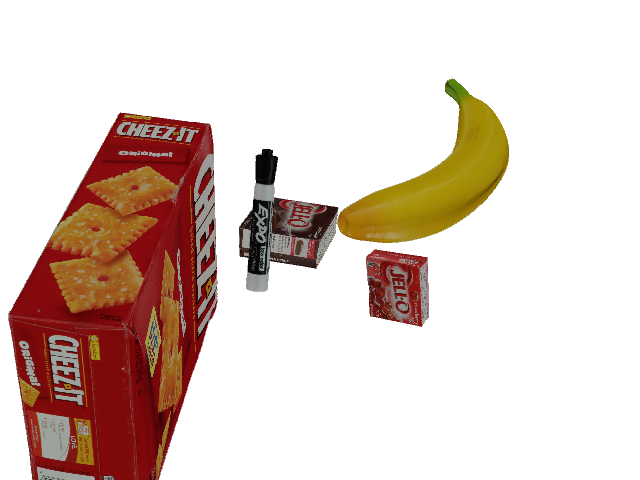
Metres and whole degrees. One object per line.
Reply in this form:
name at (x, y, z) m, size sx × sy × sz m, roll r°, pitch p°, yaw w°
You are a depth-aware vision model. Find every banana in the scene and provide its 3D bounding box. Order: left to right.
banana at (0.080, -0.043, 0.695) m, size 0.070 × 0.037 × 0.197 m, roll 21°, pitch 39°, yaw 16°

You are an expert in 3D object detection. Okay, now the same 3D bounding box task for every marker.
marker at (-0.050, -0.017, 0.901) m, size 0.020 × 0.121 × 0.020 m, roll 5°, pitch 13°, yaw -1°

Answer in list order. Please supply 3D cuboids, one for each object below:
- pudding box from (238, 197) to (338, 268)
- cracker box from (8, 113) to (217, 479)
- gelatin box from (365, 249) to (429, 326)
pudding box at (-0.034, -0.011, 1.175) m, size 0.090 × 0.039 × 0.113 m, roll 8°, pitch 24°, yaw 9°
cracker box at (-0.116, 0.045, 0.658) m, size 0.072 × 0.164 × 0.213 m, roll 7°, pitch 36°, yaw 4°
gelatin box at (0.097, 0.059, 1.340) m, size 0.073 × 0.089 × 0.030 m, roll 10°, pitch 31°, yaw 26°
